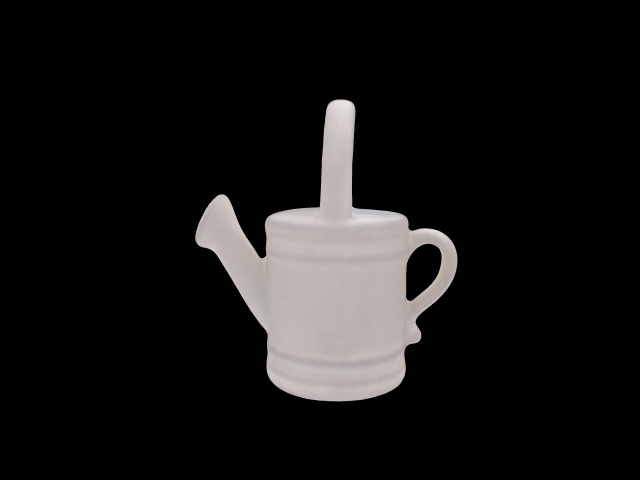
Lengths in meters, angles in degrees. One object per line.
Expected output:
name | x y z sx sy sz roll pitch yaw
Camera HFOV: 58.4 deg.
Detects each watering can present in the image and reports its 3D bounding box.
watering can | 0.004 0.002 0.398 0.173 0.194 0.100 -3 9 -17
